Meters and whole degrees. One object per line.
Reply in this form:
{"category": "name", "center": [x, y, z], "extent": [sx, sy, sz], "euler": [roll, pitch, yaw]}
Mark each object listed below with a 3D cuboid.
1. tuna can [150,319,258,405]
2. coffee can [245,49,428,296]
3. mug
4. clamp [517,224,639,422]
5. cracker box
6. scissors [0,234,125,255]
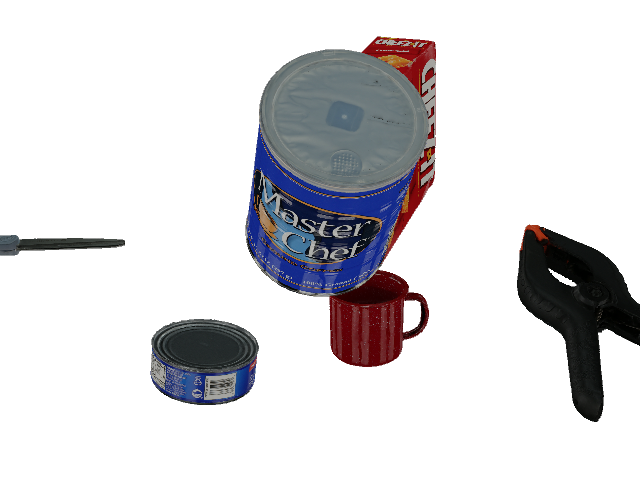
{"category": "tuna can", "center": [-0.094, 0.097, 0.859], "extent": [0.086, 0.034, 0.086], "euler": [5, 22, -2]}
{"category": "coffee can", "center": [0.006, -0.040, 0.696], "extent": [0.102, 0.103, 0.140], "euler": [0, -30, -8]}
{"category": "mug", "center": [0.063, 0.087, 1.193], "extent": [0.117, 0.081, 0.093], "euler": [-4, 24, -8]}
{"category": "clamp", "center": [0.203, 0.051, 0.757], "extent": [0.120, 0.039, 0.171], "euler": [-3, 45, -19]}
{"category": "cracker box", "center": [0.057, -0.090, 1.034], "extent": [0.072, 0.164, 0.213], "euler": [8, 28, 18]}
{"category": "scissors", "center": [-0.270, 0.011, 0.870], "extent": [0.202, 0.016, 0.096], "euler": [5, 24, 6]}
